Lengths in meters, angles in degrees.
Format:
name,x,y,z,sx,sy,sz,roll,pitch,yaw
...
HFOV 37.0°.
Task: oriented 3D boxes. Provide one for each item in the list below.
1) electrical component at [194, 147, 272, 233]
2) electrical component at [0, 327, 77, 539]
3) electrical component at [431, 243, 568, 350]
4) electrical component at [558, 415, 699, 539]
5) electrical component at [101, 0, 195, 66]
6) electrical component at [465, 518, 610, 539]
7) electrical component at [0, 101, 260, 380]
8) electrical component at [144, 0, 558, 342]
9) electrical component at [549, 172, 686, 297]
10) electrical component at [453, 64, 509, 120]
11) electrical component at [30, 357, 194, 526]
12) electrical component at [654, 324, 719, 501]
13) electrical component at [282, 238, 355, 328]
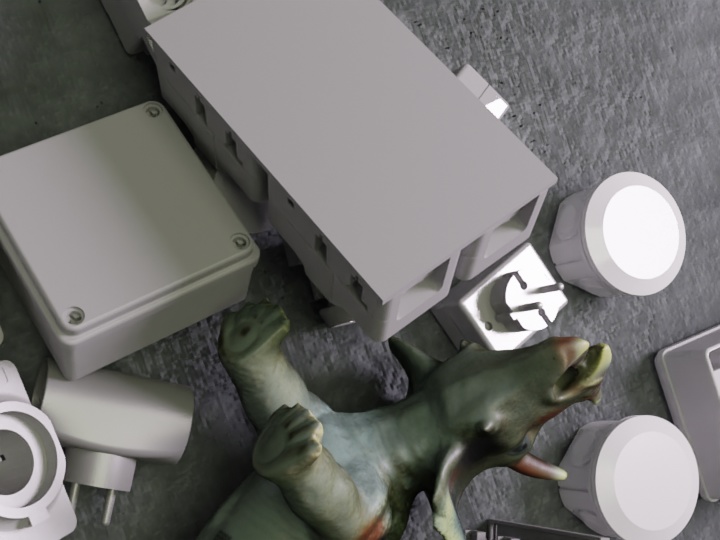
name,x,y,z,sx,sy,sz,roll,pitch,yaw
electrical component,-0.026,-0.069,0.605,0.138,0.074,0.052,-35,119,-24
electrical component,-0.214,0.057,0.492,0.105,0.060,0.186,-24,94,-53
electrical component,0.094,0.019,0.653,0.066,0.077,0.047,-39,99,-24
electrical component,0.171,0.133,0.687,0.080,0.051,0.080,3,82,-24
electrical component,-0.081,-0.167,0.605,0.121,0.063,0.078,-28,95,-25
electrical component,0.091,0.184,0.604,0.063,0.121,0.078,7,80,-21
electrical component,-0.125,-0.017,0.550,0.109,0.056,0.108,-26,70,-25
electrical component,-0.008,-0.067,0.540,0.105,0.060,0.186,-34,70,-19
electrical component,0.169,-0.021,0.707,0.080,0.051,0.080,4,81,-24
electrical component,0.065,-0.074,0.668,0.077,0.047,0.065,42,68,-14
electrical component,-0.133,0.091,0.557,0.077,0.043,0.079,15,77,-22
electrical component,0.271,0.089,0.736,0.109,0.056,0.108,-19,91,-26
electrical component,0.000,0.000,0.624,0.078,0.058,0.057,-12,85,-26
